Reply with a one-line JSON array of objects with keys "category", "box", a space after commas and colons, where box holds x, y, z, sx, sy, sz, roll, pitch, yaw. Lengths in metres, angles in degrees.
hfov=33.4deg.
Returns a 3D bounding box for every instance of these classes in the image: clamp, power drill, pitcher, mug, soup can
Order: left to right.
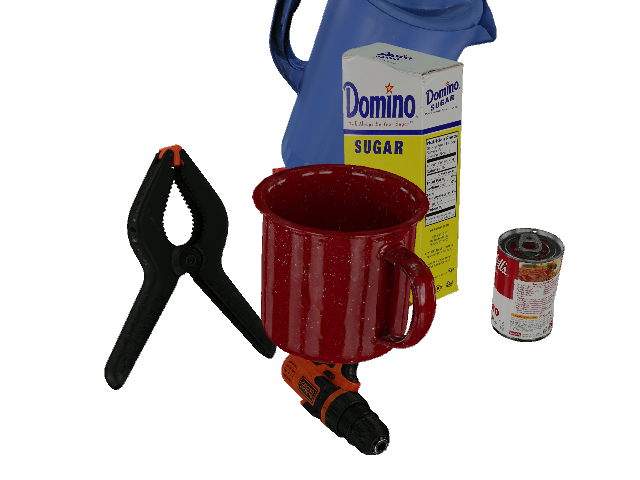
[{"category": "clamp", "box": [-0.113, 0.022, 0.946, 0.164, 0.210, 0.036, 0, -1, -33]}, {"category": "mug", "box": [0.017, 0.017, 0.570, 0.093, 0.081, 0.117, -20, 34, -38]}, {"category": "power drill", "box": [0.041, 0.122, 1.189, 0.057, 0.188, 0.185, 13, 16, -41]}, {"category": "pitcher", "box": [0.036, -0.155, 0.982, 0.144, 0.149, 0.243, -14, -32, -32]}, {"category": "soup can", "box": [0.217, 0.047, 1.123, 0.068, 0.102, 0.068, 0, 30, 0]}]

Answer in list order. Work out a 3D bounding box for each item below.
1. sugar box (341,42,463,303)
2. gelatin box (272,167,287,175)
[{"category": "sugar box", "box": [0.058, -0.050, 0.785, 0.048, 0.176, 0.093, -20, 29, -31]}, {"category": "gelatin box", "box": [-0.009, -0.036, 1.107, 0.073, 0.089, 0.030, -6, 30, 1]}]
